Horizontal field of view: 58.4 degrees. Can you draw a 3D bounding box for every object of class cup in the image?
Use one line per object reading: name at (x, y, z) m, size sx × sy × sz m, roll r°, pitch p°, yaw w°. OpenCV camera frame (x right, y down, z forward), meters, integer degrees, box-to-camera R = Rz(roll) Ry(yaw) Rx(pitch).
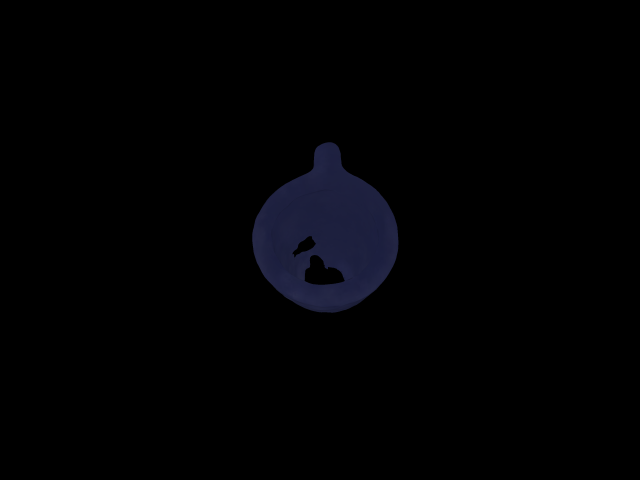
cup at (0.004, 0.001, 0.400) m, size 0.091 × 0.095 × 0.118 m, roll 0°, pitch 66°, yaw 0°
